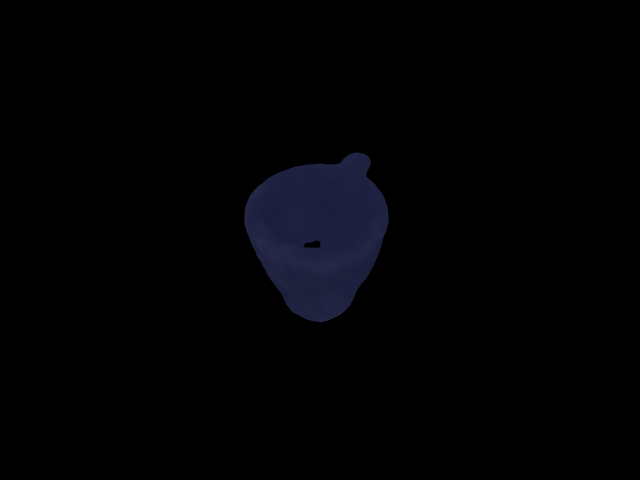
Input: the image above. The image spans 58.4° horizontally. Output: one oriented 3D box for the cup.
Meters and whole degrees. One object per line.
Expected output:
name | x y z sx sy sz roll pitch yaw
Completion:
cup | 0.004 0.001 0.400 0.091 0.095 0.118 20 50 18
